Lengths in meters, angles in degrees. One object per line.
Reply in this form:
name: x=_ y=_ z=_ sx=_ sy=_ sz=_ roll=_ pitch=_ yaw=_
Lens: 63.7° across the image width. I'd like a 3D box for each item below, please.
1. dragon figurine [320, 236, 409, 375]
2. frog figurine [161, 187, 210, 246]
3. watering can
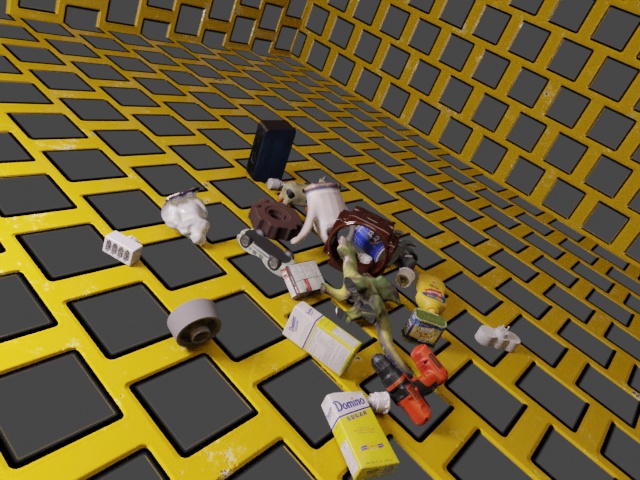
dragon figurine: x=0.155 y=0.163 z=1.426 sx=0.245 sy=0.120 sz=0.415 roll=-15 pitch=64 yaw=-51
frog figurine: x=-0.367 y=-0.054 z=1.450 sx=0.159 sy=0.121 sz=0.138 roll=65 pitch=25 yaw=1
watering can: x=0.005 y=-0.085 z=1.684 sx=0.348 sy=0.103 sz=0.226 roll=-3 pitch=74 yaw=-53
